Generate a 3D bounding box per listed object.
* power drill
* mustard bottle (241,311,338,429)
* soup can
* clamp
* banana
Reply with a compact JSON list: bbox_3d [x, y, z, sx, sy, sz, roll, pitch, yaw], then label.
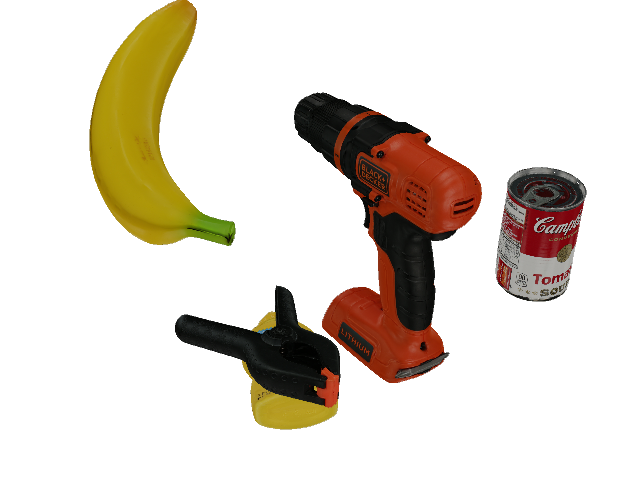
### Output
[{"bbox_3d":[0.039,-0.003,0.790,0.057,0.188,0.185,-19,36,-28],"label":"power drill"},{"bbox_3d":[-0.043,0.142,1.256,0.096,0.058,0.192,-7,30,-8],"label":"mustard bottle"},{"bbox_3d":[0.195,-0.005,0.954,0.068,0.102,0.068,1,35,-1],"label":"soup can"},{"bbox_3d":[-0.032,0.089,0.934,0.120,0.039,0.172,-28,41,-36],"label":"clamp"},{"bbox_3d":[-0.093,-0.064,0.590,0.069,0.198,0.037,-4,-40,-11],"label":"banana"}]
